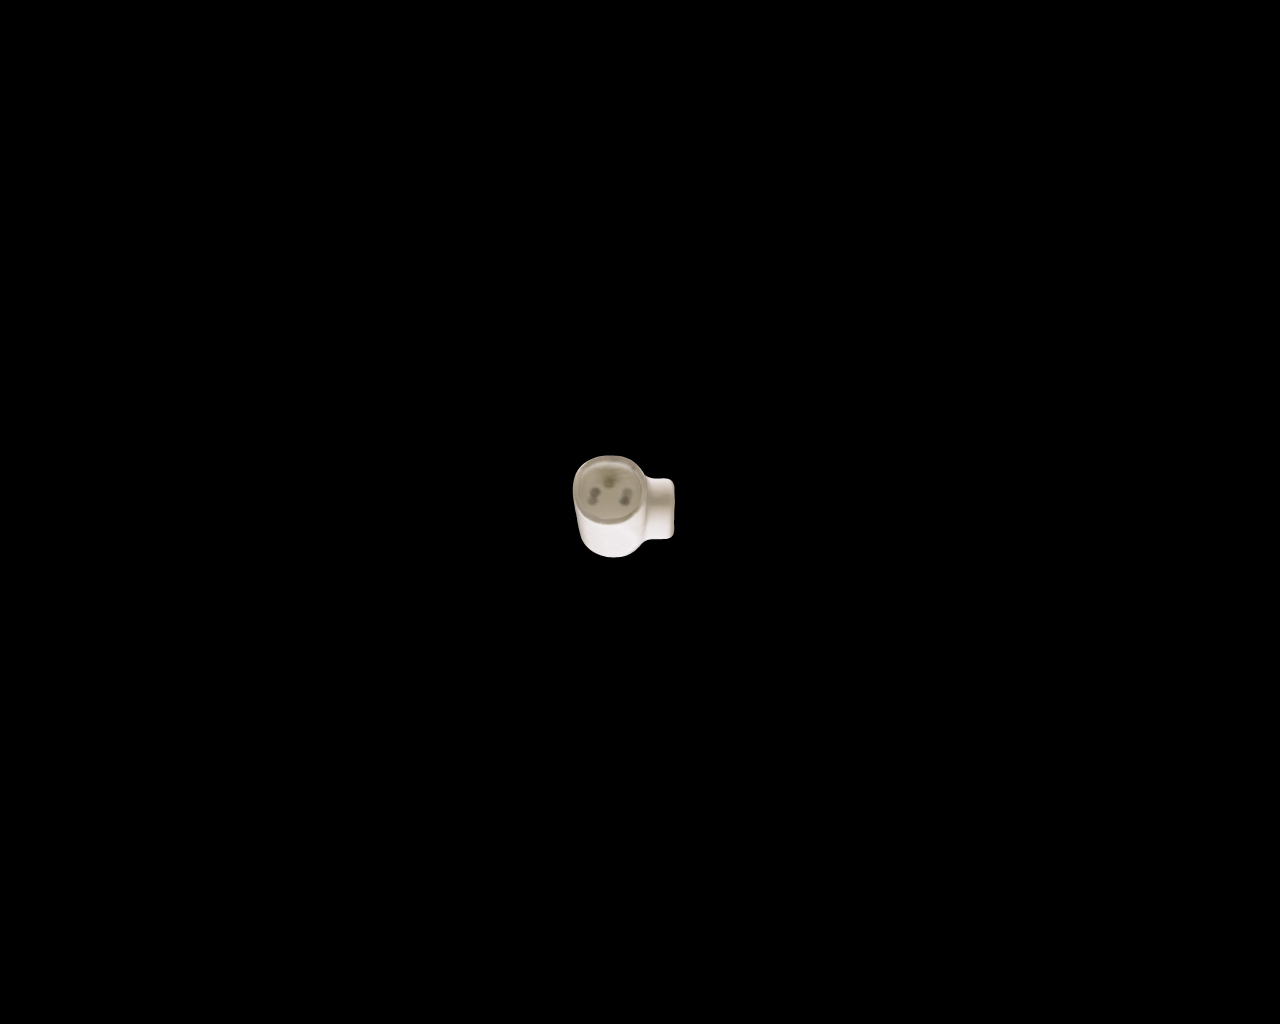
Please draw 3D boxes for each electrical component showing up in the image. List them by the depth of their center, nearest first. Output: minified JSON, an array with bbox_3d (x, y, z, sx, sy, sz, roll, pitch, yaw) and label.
[{"bbox_3d":[0.001,-0.003,0.650,0.079,0.044,0.077,0,-17,0],"label":"electrical component"}]
